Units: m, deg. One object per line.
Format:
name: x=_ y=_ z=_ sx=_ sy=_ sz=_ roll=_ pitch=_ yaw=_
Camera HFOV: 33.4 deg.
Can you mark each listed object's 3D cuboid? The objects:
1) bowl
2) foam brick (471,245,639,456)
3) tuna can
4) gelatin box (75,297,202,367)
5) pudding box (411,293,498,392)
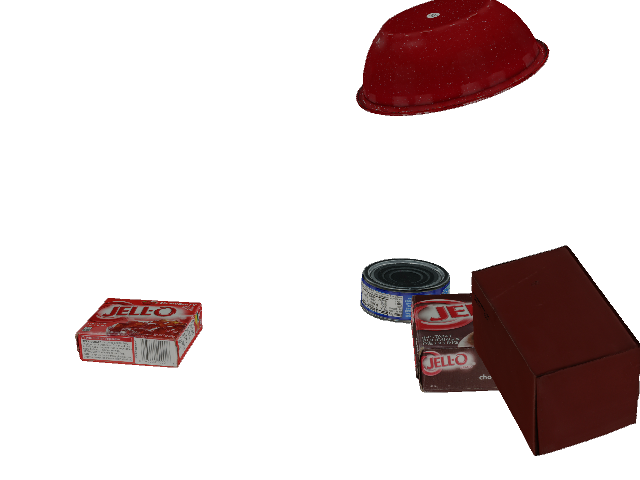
bowl: x=0.100 y=-0.159 z=0.869 sx=0.162 sy=0.055 sz=0.162 roll=-15 pitch=24 yaw=7
foam brick: x=0.108 y=0.049 z=0.496 sx=0.051 sy=0.053 sz=0.078 roll=-14 pitch=39 yaw=-7
tuna can: x=0.081 y=0.047 z=1.019 sx=0.086 sy=0.034 sz=0.086 roll=1 pitch=20 yaw=0
gelatin box: x=-0.153 y=0.077 z=0.909 sx=0.089 sy=0.030 sz=0.073 roll=3 pitch=21 yaw=10
pudding box: x=0.120 y=0.067 z=0.735 sx=0.113 sy=0.039 sz=0.090 roll=-1 pitch=21 yaw=2
